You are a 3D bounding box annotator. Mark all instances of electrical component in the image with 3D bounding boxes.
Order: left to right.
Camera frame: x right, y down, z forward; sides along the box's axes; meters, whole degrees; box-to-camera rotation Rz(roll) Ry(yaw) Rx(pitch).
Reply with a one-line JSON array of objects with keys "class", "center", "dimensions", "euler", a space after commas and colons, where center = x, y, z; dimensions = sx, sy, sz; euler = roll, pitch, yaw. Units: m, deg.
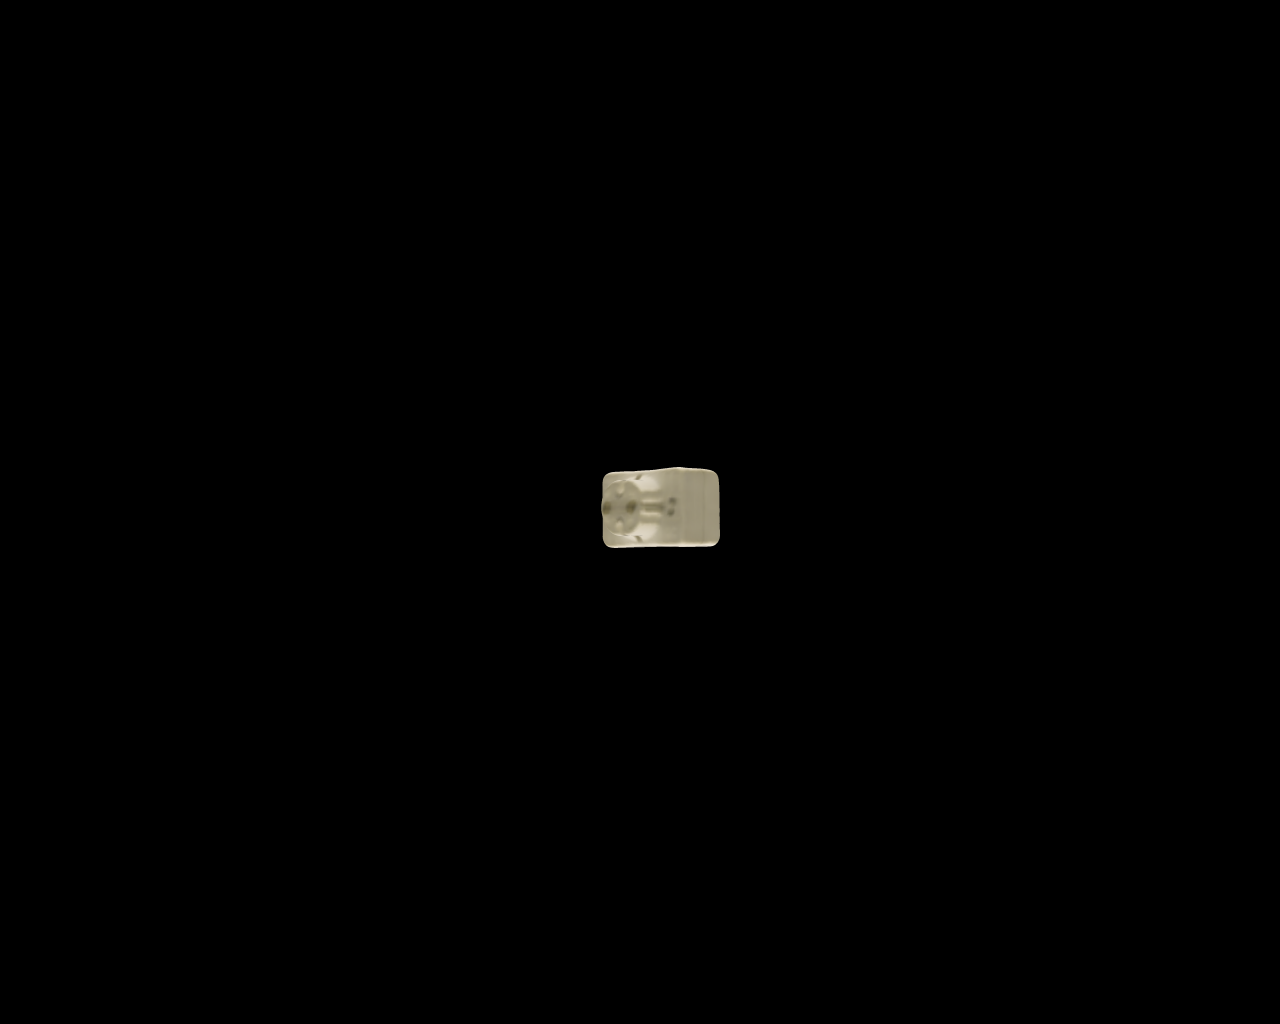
[{"class": "electrical component", "center": [0.001, -0.003, 0.650], "dimensions": [0.065, 0.047, 0.077], "euler": [-2, -3, 40]}]
